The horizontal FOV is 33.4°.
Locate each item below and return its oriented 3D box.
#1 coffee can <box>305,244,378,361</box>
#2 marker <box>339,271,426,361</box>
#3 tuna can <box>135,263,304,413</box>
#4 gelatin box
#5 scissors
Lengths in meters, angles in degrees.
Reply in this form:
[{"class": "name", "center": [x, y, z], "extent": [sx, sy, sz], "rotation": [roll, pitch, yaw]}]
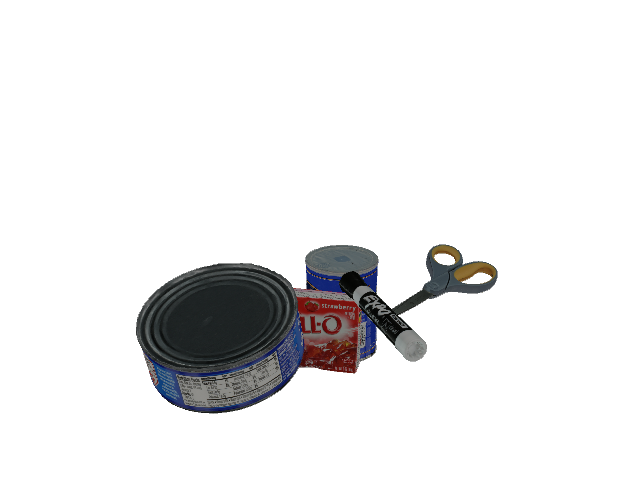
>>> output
[{"class": "coffee can", "center": [0.030, 0.089, 1.515], "extent": [0.103, 0.140, 0.103], "rotation": [0, 21, 0]}, {"class": "marker", "center": [0.045, 0.055, 0.810], "extent": [0.020, 0.020, 0.121], "rotation": [0, 23, -25]}, {"class": "tuna can", "center": [-0.052, 0.051, 0.565], "extent": [0.086, 0.034, 0.086], "rotation": [-7, 36, 5]}, {"class": "gelatin box", "center": [-0.006, 0.086, 1.029], "extent": [0.089, 0.073, 0.030], "rotation": [5, 15, 10]}, {"class": "scissors", "center": [0.124, 0.046, 1.255], "extent": [0.201, 0.016, 0.096], "rotation": [-11, 40, -36]}]
